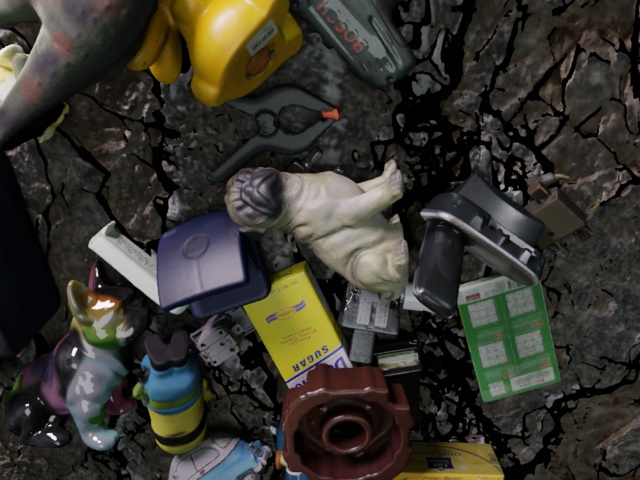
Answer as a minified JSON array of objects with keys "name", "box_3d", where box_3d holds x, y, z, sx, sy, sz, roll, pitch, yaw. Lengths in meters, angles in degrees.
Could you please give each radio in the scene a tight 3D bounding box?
[{"name":"radio","box_3d":[-0.390,0.012,0.614,0.073,0.131,0.229,-9,109,4]}]

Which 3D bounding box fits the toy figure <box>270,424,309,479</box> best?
[{"name":"toy figure","box_3d":[-0.029,0.321,0.759,0.064,0.058,0.154,-19,108,-19]}]

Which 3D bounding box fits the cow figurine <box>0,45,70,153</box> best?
[{"name":"cow figurine","box_3d":[-0.340,-0.120,0.553,0.068,0.167,0.098,-17,127,37]}]

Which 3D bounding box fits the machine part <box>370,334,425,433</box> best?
[{"name":"machine part","box_3d":[0.108,0.196,0.724,0.084,0.039,0.138,-14,107,-3]}]

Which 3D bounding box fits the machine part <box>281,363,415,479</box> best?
[{"name":"machine part","box_3d":[0.034,0.238,0.686,0.179,0.056,0.179,0,113,0]}]

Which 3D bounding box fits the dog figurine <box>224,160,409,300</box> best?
[{"name":"dog figurine","box_3d":[-0.001,-0.004,0.601,0.191,0.121,0.172,-7,95,5]}]

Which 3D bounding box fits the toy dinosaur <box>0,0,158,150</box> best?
[{"name":"toy dinosaur","box_3d":[-0.201,-0.232,0.470,0.192,0.131,0.404,13,96,28]}]

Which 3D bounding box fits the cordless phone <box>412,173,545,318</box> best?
[{"name":"cordless phone","box_3d":[0.171,0.028,0.582,0.146,0.184,0.088,35,133,-7]}]

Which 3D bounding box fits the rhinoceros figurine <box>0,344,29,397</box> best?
[{"name":"rhinoceros figurine","box_3d":[-0.438,0.173,0.641,0.112,0.190,0.073,34,119,-16]}]

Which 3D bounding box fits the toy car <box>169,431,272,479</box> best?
[{"name":"toy car","box_3d":[-0.152,0.320,0.738,0.161,0.109,0.103,-38,87,4]}]

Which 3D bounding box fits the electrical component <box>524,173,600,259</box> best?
[{"name":"electrical component","box_3d":[0.281,-0.032,0.640,0.102,0.045,0.078,34,135,-8]}]

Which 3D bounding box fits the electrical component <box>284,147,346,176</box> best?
[{"name":"electrical component","box_3d":[-0.018,-0.063,0.641,0.063,0.021,0.094,40,105,-13]}]

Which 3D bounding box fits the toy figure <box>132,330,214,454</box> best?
[{"name":"toy figure","box_3d":[-0.187,0.197,0.682,0.082,0.089,0.180,9,131,2]}]

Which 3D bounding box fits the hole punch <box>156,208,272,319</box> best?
[{"name":"hole punch","box_3d":[-0.129,0.025,0.622,0.142,0.092,0.116,-20,77,11]}]

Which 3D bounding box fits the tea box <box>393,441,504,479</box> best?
[{"name":"tea box","box_3d":[0.162,0.343,0.758,0.170,0.068,0.098,0,109,0]}]

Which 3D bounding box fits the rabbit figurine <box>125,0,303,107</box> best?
[{"name":"rabbit figurine","box_3d":[-0.124,-0.227,0.549,0.162,0.122,0.173,-43,85,13]}]

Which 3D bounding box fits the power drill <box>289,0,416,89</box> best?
[{"name":"power drill","box_3d":[0.059,-0.286,0.532,0.207,0.086,0.231,-34,107,8]}]

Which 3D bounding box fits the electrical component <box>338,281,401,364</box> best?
[{"name":"electrical component","box_3d":[0.059,0.095,0.664,0.075,0.048,0.119,13,86,-3]}]

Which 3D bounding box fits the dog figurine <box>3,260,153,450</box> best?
[{"name":"dog figurine","box_3d":[-0.307,0.139,0.675,0.192,0.108,0.219,2,105,3]}]
